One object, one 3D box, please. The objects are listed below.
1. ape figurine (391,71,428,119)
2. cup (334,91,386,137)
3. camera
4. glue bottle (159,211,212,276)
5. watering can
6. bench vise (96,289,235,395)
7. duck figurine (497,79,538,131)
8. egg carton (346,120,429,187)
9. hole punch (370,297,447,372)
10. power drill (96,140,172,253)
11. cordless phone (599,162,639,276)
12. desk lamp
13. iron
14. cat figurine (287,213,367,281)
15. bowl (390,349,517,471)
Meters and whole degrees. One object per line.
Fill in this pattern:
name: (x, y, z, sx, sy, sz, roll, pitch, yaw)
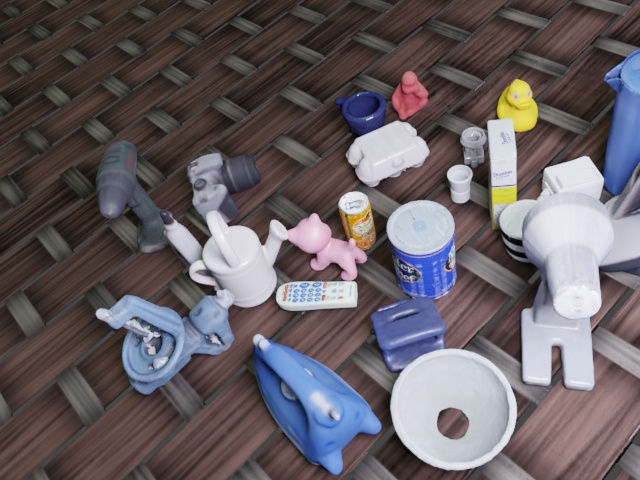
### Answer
ape figurine: (0.189, -0.314, 1.210, 0.077, 0.092, 0.076, 4, 54, 18)
cup: (0.085, -0.248, 1.185, 0.117, 0.095, 0.092, 23, 62, 29)
camera: (-0.191, -0.121, 1.157, 0.137, 0.101, 0.143, -19, 51, 0)
glue bottle: (-0.247, 0.004, 1.029, 0.077, 0.173, 0.037, 29, 65, 31)
watering can: (-0.140, 0.020, 0.975, 0.173, 0.194, 0.100, -39, 53, -15)
bench vise: (-0.244, 0.128, 0.902, 0.121, 0.220, 0.208, 27, 64, 30)
duck figurine: (0.391, -0.279, 1.133, 0.077, 0.086, 0.104, -13, 51, 5)
egg carton: (0.133, -0.169, 1.129, 0.150, 0.069, 0.107, -25, 51, -5)
hole punch: (0.132, 0.135, 0.880, 0.108, 0.091, 0.101, -18, 51, 1)
power drill: (-0.356, -0.074, 1.094, 0.075, 0.209, 0.229, -19, 51, 0)
cordless phone: (0.475, -0.045, 0.867, 0.094, 0.185, 0.148, 11, 57, 22)
desk lamp: (0.341, 0.071, 0.795, 0.117, 0.214, 0.203, 1, 54, 16)
iron: (-0.037, 0.207, 0.836, 0.119, 0.142, 0.257, -42, 54, -17)
cat figurine: (0.009, 0.004, 0.997, 0.127, 0.118, 0.067, 14, 58, 24)
bowl: (0.184, 0.241, 0.795, 0.167, 0.075, 0.167, -7, 52, 10)
